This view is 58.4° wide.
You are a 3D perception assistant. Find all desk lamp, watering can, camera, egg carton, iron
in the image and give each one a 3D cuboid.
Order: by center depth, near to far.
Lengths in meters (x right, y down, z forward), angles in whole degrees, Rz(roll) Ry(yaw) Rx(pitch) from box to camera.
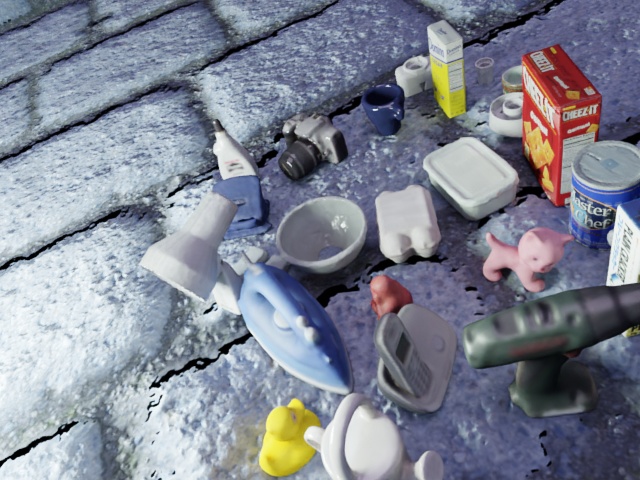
[{"bbox_3d":[0.060,0.255,0.690,0.172,0.194,0.101,-9,47,13],"label":"watering can"},{"bbox_3d":[-0.042,0.121,0.889,0.119,0.142,0.257,-37,47,-14],"label":"iron"},{"bbox_3d":[-0.176,0.034,0.968,0.117,0.214,0.203,20,58,34],"label":"desk lamp"},{"bbox_3d":[0.151,-0.031,1.009,0.107,0.070,0.150,-13,46,9],"label":"egg carton"},{"bbox_3d":[-0.036,-0.201,1.213,0.142,0.101,0.137,29,64,38],"label":"camera"}]

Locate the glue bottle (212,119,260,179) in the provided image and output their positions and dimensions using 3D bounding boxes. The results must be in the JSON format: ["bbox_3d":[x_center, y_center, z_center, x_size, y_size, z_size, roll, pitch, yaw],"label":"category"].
[{"bbox_3d":[-0.188,-0.183,1.202,0.078,0.173,0.037,-16,45,6],"label":"glue bottle"}]

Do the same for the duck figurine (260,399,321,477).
[{"bbox_3d":[-0.049,0.269,0.794,0.077,0.086,0.105,22,59,35],"label":"duck figurine"}]

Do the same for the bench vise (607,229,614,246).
[{"bbox_3d":[0.509,-0.053,0.789,0.208,0.220,0.121,-38,47,-15],"label":"bench vise"}]

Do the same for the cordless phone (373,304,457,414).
[{"bbox_3d":[0.125,0.137,0.782,0.094,0.185,0.148,5,51,24],"label":"cordless phone"}]

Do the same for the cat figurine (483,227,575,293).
[{"bbox_3d":[0.313,0.016,0.870,0.127,0.118,0.067,13,55,30],"label":"cat figurine"}]

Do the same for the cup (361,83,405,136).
[{"bbox_3d":[0.147,-0.263,1.206,0.092,0.095,0.117,-32,46,-10],"label":"cup"}]

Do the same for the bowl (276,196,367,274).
[{"bbox_3d":[0.009,0.004,1.025,0.167,0.075,0.167,-10,46,11],"label":"bowl"}]

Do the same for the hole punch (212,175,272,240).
[{"bbox_3d":[-0.157,-0.066,1.140,0.108,0.091,0.101,-12,46,10],"label":"hole punch"}]

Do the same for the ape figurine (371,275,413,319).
[{"bbox_3d":[0.104,0.087,0.901,0.076,0.092,0.078,2,50,23],"label":"ape figurine"}]

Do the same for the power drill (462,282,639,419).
[{"bbox_3d":[0.295,0.136,0.702,0.229,0.209,0.075,-12,46,10],"label":"power drill"}]
